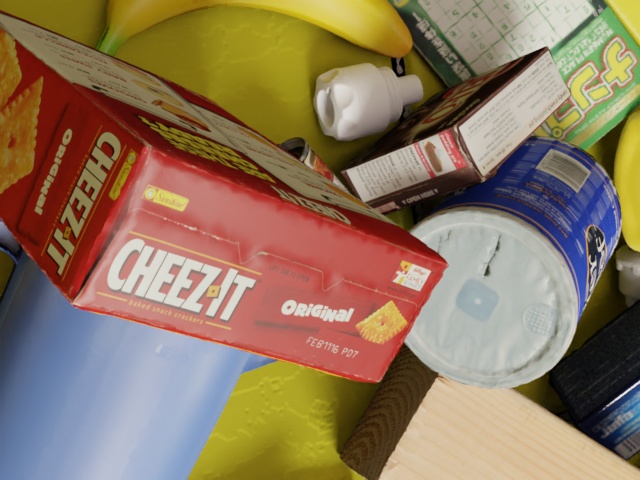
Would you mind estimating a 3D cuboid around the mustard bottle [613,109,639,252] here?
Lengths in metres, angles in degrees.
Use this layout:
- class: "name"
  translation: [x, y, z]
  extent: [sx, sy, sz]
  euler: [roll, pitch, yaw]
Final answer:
- class: "mustard bottle"
  translation: [0.286, -0.052, 0.733]
  extent: [0.191, 0.058, 0.096]
  euler: [-12, 105, -33]

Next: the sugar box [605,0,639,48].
- class: "sugar box"
  translation: [0.190, -0.198, 0.688]
  extent: [0.176, 0.048, 0.093]
  euler: [43, 80, -23]

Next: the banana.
- class: "banana"
  translation: [-0.036, -0.135, 0.604]
  extent: [0.197, 0.037, 0.070]
  euler: [-6, 113, -22]

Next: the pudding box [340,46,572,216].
- class: "pudding box"
  translation: [0.079, -0.062, 0.611]
  extent: [0.113, 0.090, 0.039]
  euler: [-43, 106, -40]

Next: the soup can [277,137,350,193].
- class: "soup can"
  translation: [-0.004, 0.001, 0.616]
  extent: [0.068, 0.069, 0.102]
  euler: [-45, 111, -12]

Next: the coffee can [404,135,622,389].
- class: "coffee can"
  translation: [0.110, 0.008, 0.613]
  extent: [0.140, 0.103, 0.103]
  euler: [-41, 118, -57]

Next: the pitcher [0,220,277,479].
- class: "pitcher"
  translation: [-0.141, 0.111, 0.543]
  extent: [0.243, 0.149, 0.144]
  euler: [-65, 156, 0]

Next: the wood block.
- class: "wood block"
  translation: [0.128, 0.155, 0.658]
  extent: [0.206, 0.090, 0.091]
  euler: [33, 82, -9]

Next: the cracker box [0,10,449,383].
- class: "cracker box"
  translation: [-0.073, -0.026, 0.483]
  extent: [0.163, 0.214, 0.072]
  euler: [19, 102, -42]
